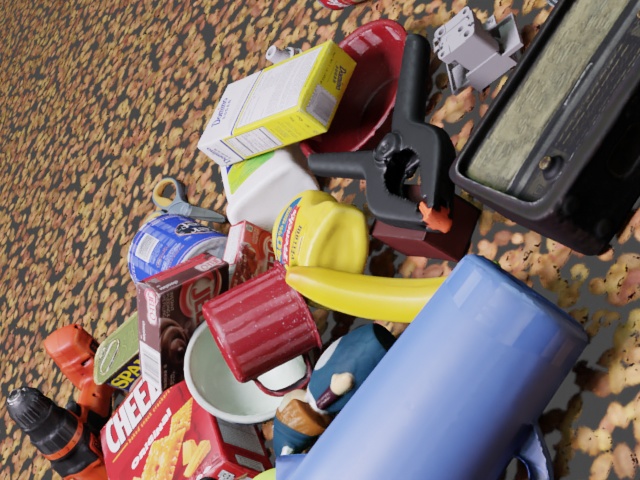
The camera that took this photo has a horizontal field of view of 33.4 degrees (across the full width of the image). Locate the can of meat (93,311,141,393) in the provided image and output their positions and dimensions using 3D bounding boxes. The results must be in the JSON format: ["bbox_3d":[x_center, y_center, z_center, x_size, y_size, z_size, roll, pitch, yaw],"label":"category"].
[{"bbox_3d":[-0.188,0.131,1.182,0.102,0.083,0.057,-40,39,30],"label":"can of meat"}]

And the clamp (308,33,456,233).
[{"bbox_3d":[0.072,-0.083,0.928,0.165,0.036,0.210,-54,34,15],"label":"clamp"}]

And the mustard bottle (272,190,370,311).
[{"bbox_3d":[-0.007,0.001,1.029,0.192,0.058,0.096,-143,65,-73],"label":"mustard bottle"}]

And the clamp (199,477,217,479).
[{"bbox_3d":[-0.081,0.295,0.905,0.120,0.039,0.171,-120,27,-43],"label":"clamp"}]

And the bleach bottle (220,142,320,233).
[{"bbox_3d":[-0.076,-0.103,1.209,0.103,0.068,0.251,-41,34,11],"label":"bleach bottle"}]

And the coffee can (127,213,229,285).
[{"bbox_3d":[-0.138,0.033,1.167,0.140,0.102,0.103,22,86,57],"label":"coffee can"}]

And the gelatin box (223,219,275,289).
[{"bbox_3d":[-0.064,0.034,1.093,0.030,0.073,0.089,-18,53,47],"label":"gelatin box"}]

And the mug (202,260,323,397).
[{"bbox_3d":[-0.049,0.088,0.966,0.081,0.117,0.093,-27,10,-10],"label":"mug"}]

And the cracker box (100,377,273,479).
[{"bbox_3d":[-0.141,0.215,1.073,0.164,0.072,0.214,-51,34,16],"label":"cracker box"}]

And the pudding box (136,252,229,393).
[{"bbox_3d":[-0.131,0.078,1.029,0.039,0.089,0.113,28,126,35],"label":"pudding box"}]

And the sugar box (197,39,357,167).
[{"bbox_3d":[-0.047,-0.137,1.103,0.177,0.048,0.093,-14,45,51],"label":"sugar box"}]

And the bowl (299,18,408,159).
[{"bbox_3d":[0.050,-0.139,1.074,0.162,0.055,0.162,-33,43,37],"label":"bowl"}]

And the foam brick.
[{"bbox_3d":[0.091,-0.016,0.936,0.078,0.051,0.053,6,72,55],"label":"foam brick"}]

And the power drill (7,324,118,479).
[{"bbox_3d":[-0.280,0.182,1.202,0.057,0.184,0.187,-27,35,11],"label":"power drill"}]

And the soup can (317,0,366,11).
[{"bbox_3d":[0.044,-0.300,1.185,0.102,0.068,0.068,-5,63,52],"label":"soup can"}]

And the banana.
[{"bbox_3d":[0.068,0.041,0.893,0.198,0.069,0.037,-4,41,29],"label":"banana"}]

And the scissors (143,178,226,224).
[{"bbox_3d":[-0.177,-0.021,1.338,0.096,0.016,0.202,-60,33,7],"label":"scissors"}]

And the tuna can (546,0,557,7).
[{"bbox_3d":[0.233,-0.227,0.907,0.086,0.033,0.086,-33,44,37],"label":"tuna can"}]

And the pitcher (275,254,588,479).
[{"bbox_3d":[0.092,0.141,0.774,0.243,0.149,0.145,-55,19,6],"label":"pitcher"}]
